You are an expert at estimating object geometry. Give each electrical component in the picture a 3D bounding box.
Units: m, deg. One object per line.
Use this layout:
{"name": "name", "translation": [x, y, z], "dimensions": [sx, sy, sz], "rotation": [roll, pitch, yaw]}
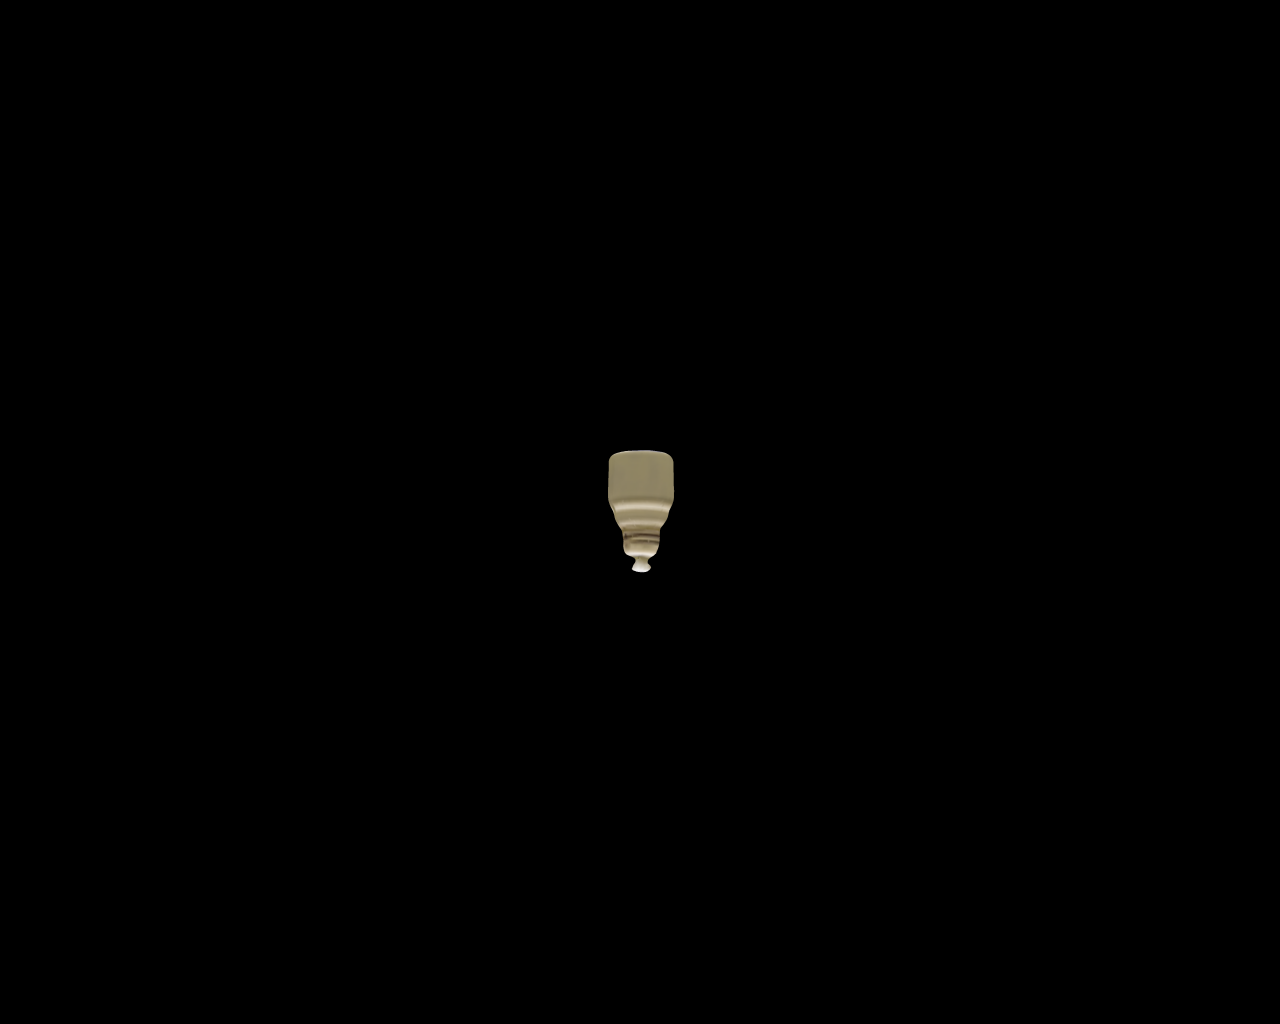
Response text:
{"name": "electrical component", "translation": [0.001, -0.003, 0.650], "dimensions": [0.040, 0.078, 0.040], "rotation": [0, -8, 0]}
